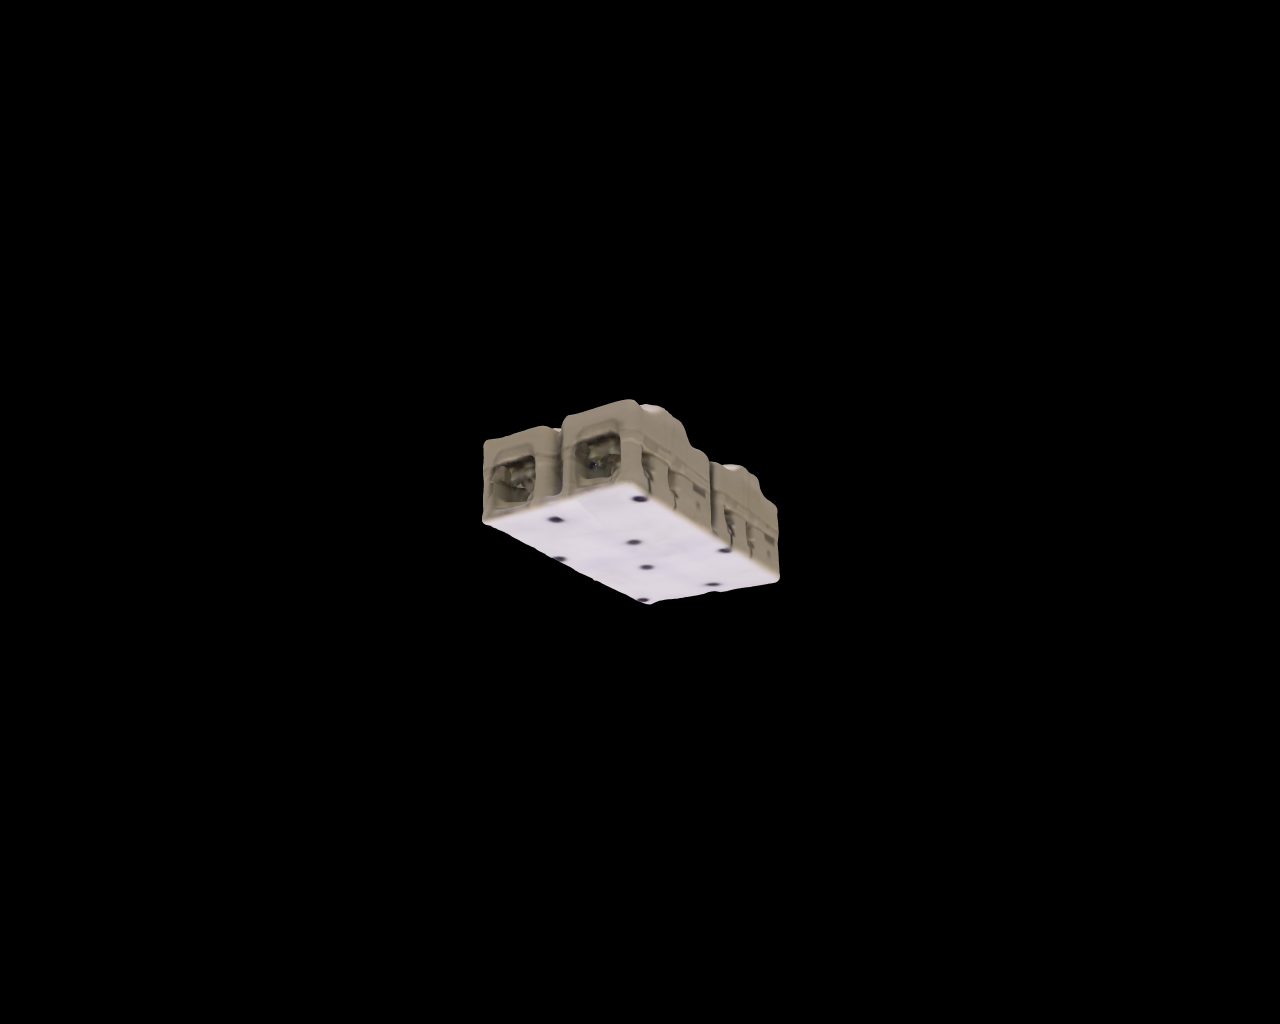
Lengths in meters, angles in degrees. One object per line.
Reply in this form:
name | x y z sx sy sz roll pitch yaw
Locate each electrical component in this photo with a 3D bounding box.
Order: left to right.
electrical component | 0.001 -0.003 0.650 0.105 0.060 0.186 -13 -26 29
